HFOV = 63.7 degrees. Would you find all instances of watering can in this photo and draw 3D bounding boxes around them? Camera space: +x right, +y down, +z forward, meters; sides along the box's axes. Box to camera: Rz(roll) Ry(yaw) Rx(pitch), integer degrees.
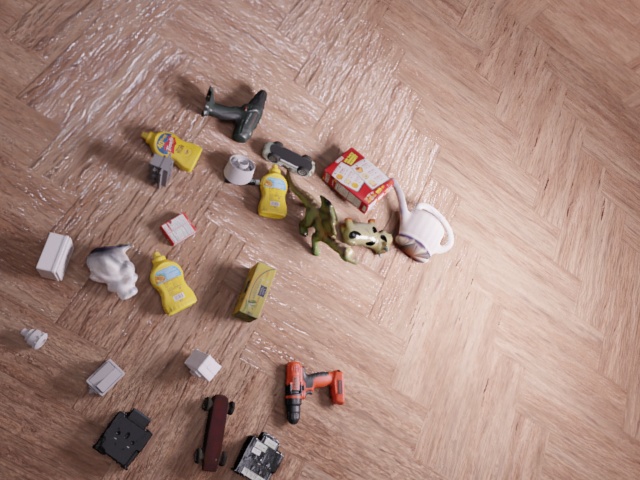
[{"bbox_3d":[0.352,-0.059,1.929,0.346,0.102,0.228,39,62,-7],"label":"watering can"}]

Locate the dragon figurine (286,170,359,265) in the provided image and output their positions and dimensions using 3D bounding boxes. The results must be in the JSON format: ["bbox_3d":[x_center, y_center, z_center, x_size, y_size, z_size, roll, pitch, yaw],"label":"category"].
[{"bbox_3d":[0.005,-0.087,1.723,0.123,0.240,0.411,-28,86,-23],"label":"dragon figurine"}]

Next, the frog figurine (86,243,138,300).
[{"bbox_3d":[-0.593,0.095,1.473,0.137,0.122,0.160,-11,84,8],"label":"frog figurine"}]
